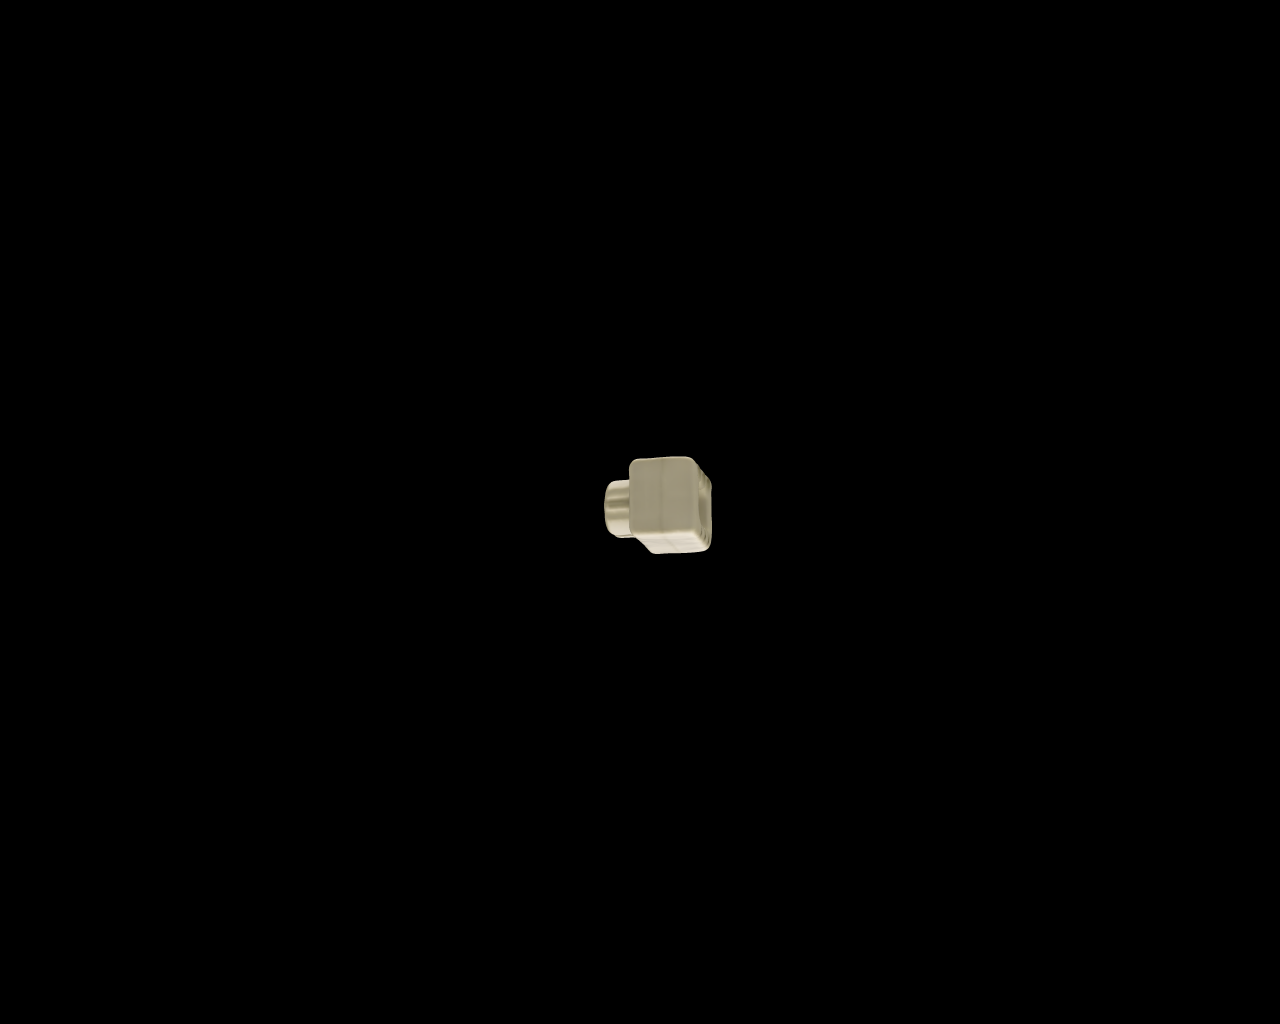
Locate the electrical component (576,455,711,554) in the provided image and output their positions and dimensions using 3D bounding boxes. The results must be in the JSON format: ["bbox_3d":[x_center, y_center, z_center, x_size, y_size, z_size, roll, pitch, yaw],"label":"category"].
[{"bbox_3d":[0.001,-0.003,0.650,0.077,0.047,0.065,-2,-12,11],"label":"electrical component"}]
